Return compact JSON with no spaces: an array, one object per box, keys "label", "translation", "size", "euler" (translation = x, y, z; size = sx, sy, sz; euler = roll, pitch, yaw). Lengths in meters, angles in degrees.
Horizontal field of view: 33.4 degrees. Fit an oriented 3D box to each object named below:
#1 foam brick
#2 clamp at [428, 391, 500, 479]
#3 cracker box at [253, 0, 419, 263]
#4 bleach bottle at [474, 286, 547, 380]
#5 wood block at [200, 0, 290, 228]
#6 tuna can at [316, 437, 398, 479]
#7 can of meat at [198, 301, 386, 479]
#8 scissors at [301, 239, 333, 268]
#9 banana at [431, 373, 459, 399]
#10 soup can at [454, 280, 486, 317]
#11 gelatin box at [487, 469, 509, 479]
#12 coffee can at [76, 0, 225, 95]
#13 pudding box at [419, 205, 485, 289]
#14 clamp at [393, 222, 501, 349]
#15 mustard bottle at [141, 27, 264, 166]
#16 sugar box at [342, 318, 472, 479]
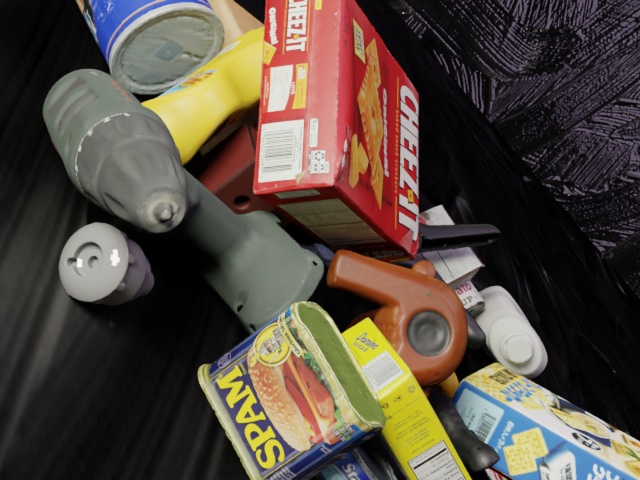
[{"label":"foam brick","translation":[-0.067,-0.046,0.871],"size":[0.053,0.078,0.051],"euler":[37,25,-39]},{"label":"clamp","translation":[0.121,0.179,0.916],"size":[0.172,0.039,0.120],"euler":[-126,-161,-49]},{"label":"cracker box","translation":[0.022,-0.085,0.864],"size":[0.213,0.072,0.164],"euler":[36,53,-63]},{"label":"bleach bottle","translation":[0.216,0.109,1.237],"size":[0.102,0.068,0.250],"euler":[56,5,4]},{"label":"wood block","translation":[-0.067,-0.123,1.003],"size":[0.090,0.090,0.206],"euler":[29,29,-51]},{"label":"tuna can","translation":[0.020,0.153,0.748],"size":[0.086,0.034,0.086],"euler":[54,7,-10]},{"label":"can of meat","translation":[-0.017,0.102,0.691],"size":[0.102,0.084,0.057],"euler":[59,18,19]},{"label":"scissors","translation":[-0.007,0.001,1.040],"size":[0.201,0.016,0.096],"euler":[31,25,-51]},{"label":"banana","translation":[0.096,0.068,1.090],"size":[0.037,0.069,0.198],"euler":[110,-23,-58]},{"label":"soup can","translation":[0.135,0.050,1.227],"size":[0.102,0.069,0.068],"euler":[58,18,16]},{"label":"gelatin box","translation":[0.169,0.253,0.972],"size":[0.089,0.030,0.073],"euler":[36,25,-44]},{"label":"coffee can","translation":[-0.157,-0.211,0.921],"size":[0.102,0.103,0.140],"euler":[22,35,-59]},{"label":"pudding box","translation":[0.110,0.021,1.170],"size":[0.113,0.039,0.090],"euler":[-25,75,-27]},{"label":"clamp","translation":[0.090,0.016,1.072],"size":[0.209,0.036,0.164],"euler":[21,46,-14]},{"label":"mustard bottle","translation":[-0.097,-0.104,0.849],"size":[0.191,0.096,0.058],"euler":[-45,108,-44]},{"label":"sugar box","translation":[0.072,0.150,0.798],"size":[0.176,0.048,0.093],"euler":[57,-2,-28]}]
